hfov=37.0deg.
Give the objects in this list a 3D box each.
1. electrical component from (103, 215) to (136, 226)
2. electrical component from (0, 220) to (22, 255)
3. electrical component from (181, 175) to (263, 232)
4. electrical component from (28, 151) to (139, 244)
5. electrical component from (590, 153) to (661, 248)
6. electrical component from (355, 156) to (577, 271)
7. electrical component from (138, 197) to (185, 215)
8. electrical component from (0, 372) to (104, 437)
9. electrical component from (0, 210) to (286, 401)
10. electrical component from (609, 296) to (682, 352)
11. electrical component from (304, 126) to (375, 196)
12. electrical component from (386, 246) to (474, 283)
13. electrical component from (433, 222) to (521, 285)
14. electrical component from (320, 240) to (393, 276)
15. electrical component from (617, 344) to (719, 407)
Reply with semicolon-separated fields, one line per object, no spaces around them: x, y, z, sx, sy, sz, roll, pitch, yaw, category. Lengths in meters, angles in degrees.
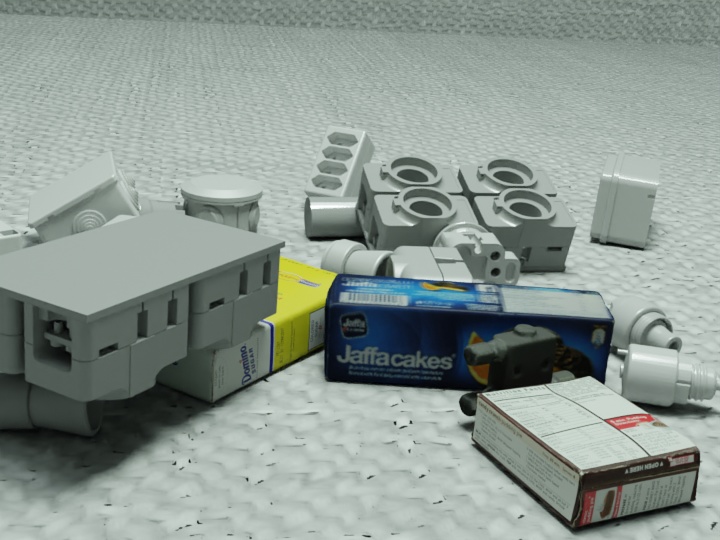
-0.177;-0.007;0.900;0.100;0.048;0.099;7;19;9;electrical component
-0.342;-0.010;0.865;0.109;0.056;0.109;-12;24;-38;electrical component
-0.137;-0.062;1.065;0.080;0.051;0.080;3;19;-1;electrical component
-0.251;-0.057;0.981;0.100;0.048;0.099;-30;25;-3;electrical component
0.283;-0.076;1.145;0.057;0.078;0.113;11;20;13;electrical component
0.099;-0.055;1.025;0.186;0.060;0.105;0;38;-13;electrical component
-0.196;-0.049;1.036;0.046;0.040;0.040;1;18;-27;electrical component
-0.194;0.080;0.658;0.065;0.044;0.044;-1;19;2;electrical component
-0.144;0.019;0.673;0.105;0.060;0.186;15;21;27;electrical component
0.220;0.048;0.826;0.043;0.043;0.062;-6;22;-27;electrical component
-0.016;-0.103;1.189;0.047;0.083;0.075;12;-17;23;electrical component
0.053;0.017;0.865;0.059;0.053;0.095;2;19;-6;electrical component
0.095;-0.009;0.945;0.078;0.058;0.057;0;22;-9;electrical component
0.000;0.000;0.920;0.055;0.045;0.045;15;22;32;electrical component
0.217;0.075;0.749;0.078;0.040;0.040;8;19;10;electrical component
